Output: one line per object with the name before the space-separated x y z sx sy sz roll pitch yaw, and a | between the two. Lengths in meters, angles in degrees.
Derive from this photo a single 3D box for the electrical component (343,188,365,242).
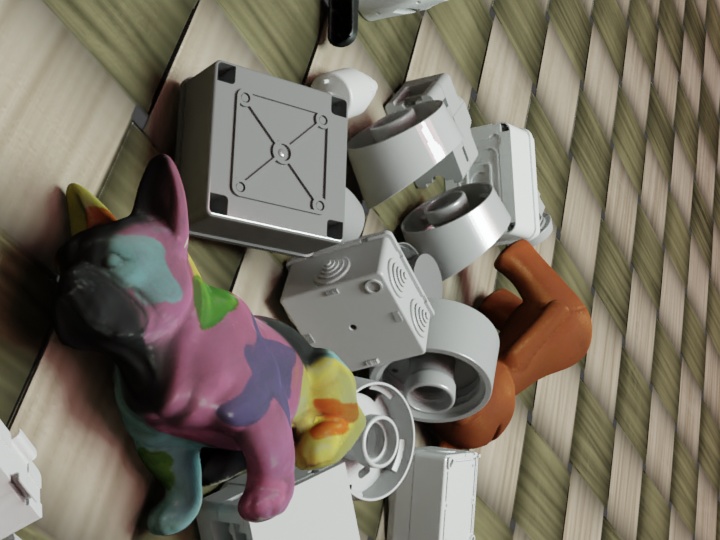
electrical component | -0.035 -0.062 0.820 0.077 0.043 0.079 20 66 -55

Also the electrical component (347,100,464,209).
electrical component | 0.038 -0.098 0.899 0.064 0.099 0.099 64 36 -17

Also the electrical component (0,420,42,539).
electrical component | -0.201 0.075 0.490 0.121 0.063 0.078 64 -4 -28

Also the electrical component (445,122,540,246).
electrical component | 0.131 -0.082 1.061 0.057 0.078 0.113 9 76 -55

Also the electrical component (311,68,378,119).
electrical component | -0.009 -0.146 0.883 0.078 0.040 0.040 -30 109 -57

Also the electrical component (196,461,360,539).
electrical component | -0.047 0.211 0.714 0.089 0.062 0.150 -17 98 -45

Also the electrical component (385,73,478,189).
electrical component | 0.069 -0.130 0.996 0.055 0.050 0.089 -55 129 -48

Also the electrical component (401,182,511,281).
electrical component | 0.087 -0.034 0.965 0.064 0.099 0.099 63 36 -19

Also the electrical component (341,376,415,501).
electrical component | -0.005 0.129 0.831 0.099 0.064 0.099 2 87 -45

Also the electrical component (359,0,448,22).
electrical component | 0.047 -0.251 0.960 0.079 0.077 0.043 -17 98 -59

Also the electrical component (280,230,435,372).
electrical component | -0.002 0.028 0.803 0.099 0.100 0.048 60 25 -32

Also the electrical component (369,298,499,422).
electrical component | 0.058 0.081 0.870 0.108 0.108 0.060 54 31 -38

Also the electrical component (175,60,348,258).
electrical component | -0.067 -0.072 0.726 0.109 0.056 0.108 11 73 -34

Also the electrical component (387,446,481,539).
electrical component | 0.059 0.199 0.907 0.062 0.061 0.096 10 83 -57

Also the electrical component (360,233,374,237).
electrical component | 0.000 0.000 0.860 0.055 0.047 0.055 18 68 -56

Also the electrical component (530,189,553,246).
electrical component | 0.178 -0.058 1.166 0.055 0.048 0.066 56 40 -25

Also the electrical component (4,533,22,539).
electrical component | -0.161 0.196 0.530 0.079 0.063 0.121 -39 126 -8
